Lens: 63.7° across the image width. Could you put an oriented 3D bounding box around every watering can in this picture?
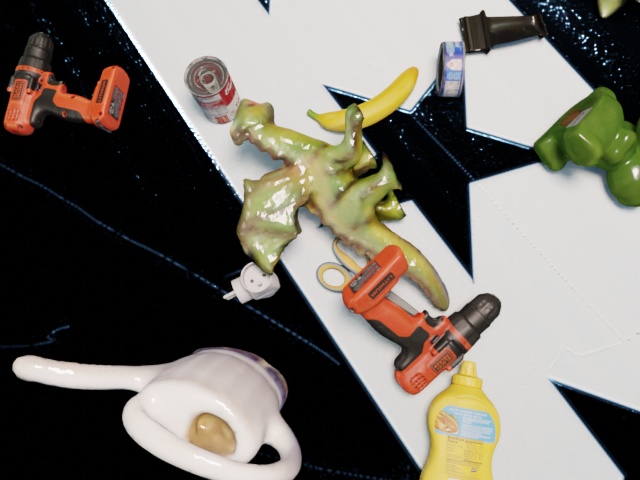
[{"bbox_3d":[-0.176,0.194,0.651,0.348,0.103,0.225,23,8,8],"label":"watering can"}]

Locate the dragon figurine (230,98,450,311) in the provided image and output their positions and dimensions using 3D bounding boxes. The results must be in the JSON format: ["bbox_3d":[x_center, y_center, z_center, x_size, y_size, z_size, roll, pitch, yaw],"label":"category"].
[{"bbox_3d":[0.002,-0.037,0.736,0.243,0.412,0.121,-26,-4,-7],"label":"dragon figurine"}]
